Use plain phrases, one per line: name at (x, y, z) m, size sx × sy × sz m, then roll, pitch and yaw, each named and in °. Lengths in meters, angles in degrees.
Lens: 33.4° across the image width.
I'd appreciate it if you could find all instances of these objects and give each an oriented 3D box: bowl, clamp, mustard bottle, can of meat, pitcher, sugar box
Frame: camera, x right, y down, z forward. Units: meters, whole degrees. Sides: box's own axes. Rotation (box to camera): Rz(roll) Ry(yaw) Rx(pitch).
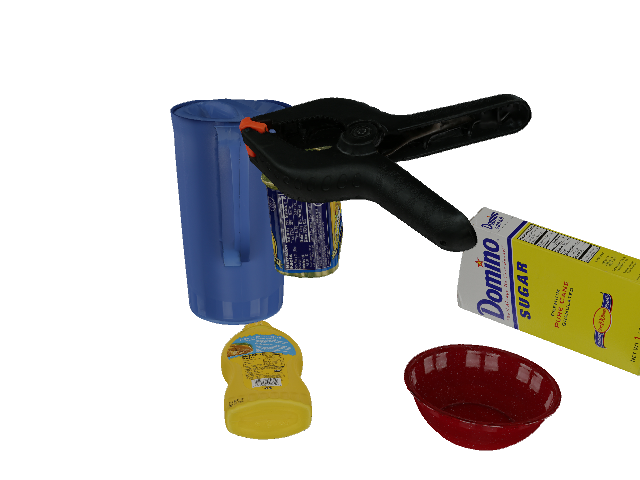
bowl at (0.165, 0.170, 1.109) m, size 0.162 × 0.055 × 0.162 m, roll 3°, pitch 24°, yaw -2°
clamp at (0.029, -0.043, 0.615) m, size 0.172 × 0.039 × 0.120 m, roll 1°, pitch 39°, yaw 20°
mustard bottle at (-0.067, 0.150, 1.241) m, size 0.096 × 0.058 × 0.191 m, roll -4°, pitch 30°, yaw -6°
can of meat at (-0.012, -0.028, 0.867) m, size 0.057 × 0.084 × 0.102 m, roll -2°, pitch 25°, yaw 7°
pitcher at (-0.096, -0.031, 1.180) m, size 0.145 × 0.243 × 0.148 m, roll 15°, pitch 23°, yaw 39°
sugar box at (0.208, 0.043, 0.935) m, size 0.176 × 0.093 × 0.048 m, roll 18°, pitch 35°, yaw 25°
